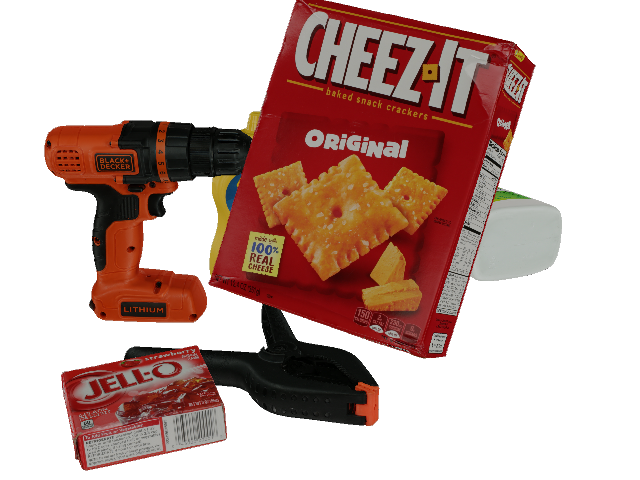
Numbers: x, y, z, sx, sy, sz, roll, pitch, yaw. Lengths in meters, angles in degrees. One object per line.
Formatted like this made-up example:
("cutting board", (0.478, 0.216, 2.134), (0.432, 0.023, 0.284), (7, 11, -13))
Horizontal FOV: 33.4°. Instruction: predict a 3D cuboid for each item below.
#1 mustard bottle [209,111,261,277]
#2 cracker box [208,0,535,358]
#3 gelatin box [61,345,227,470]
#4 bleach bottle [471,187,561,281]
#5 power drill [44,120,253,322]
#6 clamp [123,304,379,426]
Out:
("mustard bottle", (-0.072, -0.046, 1.175), (0.096, 0.192, 0.058), (-4, 19, -21))
("cracker box", (0.034, -0.045, 0.733), (0.164, 0.214, 0.072), (18, 2, 22))
("gelatin box", (-0.108, 0.099, 0.647), (0.089, 0.030, 0.073), (-10, 25, -15))
("bleach bottle", (0.114, -0.034, 1.022), (0.102, 0.068, 0.251), (-6, 20, -28))
("power drill", (-0.145, -0.018, 0.956), (0.184, 0.188, 0.057), (2, 27, 6))
("clamp", (-0.030, 0.098, 0.857), (0.210, 0.036, 0.164), (12, 22, 35))
